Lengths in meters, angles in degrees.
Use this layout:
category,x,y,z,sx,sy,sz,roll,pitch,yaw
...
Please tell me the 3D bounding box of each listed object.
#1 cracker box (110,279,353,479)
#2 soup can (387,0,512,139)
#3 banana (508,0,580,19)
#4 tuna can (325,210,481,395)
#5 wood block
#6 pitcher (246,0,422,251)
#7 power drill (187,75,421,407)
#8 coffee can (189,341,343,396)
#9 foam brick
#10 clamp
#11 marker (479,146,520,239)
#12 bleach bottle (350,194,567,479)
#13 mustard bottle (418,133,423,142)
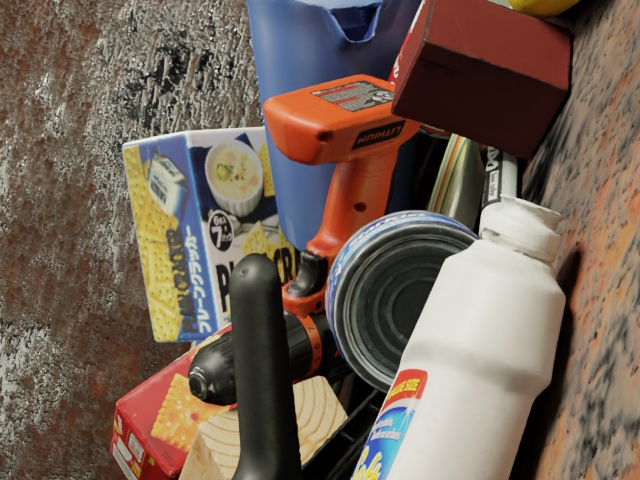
category,x,y,z,sx,sy,sz,roll,pitch,yaw
cracker box,-0.051,0.108,0.807,0.213,0.072,0.164,-33,-12,-23
soup can,0.088,-0.122,0.668,0.068,0.068,0.102,0,-35,-18
banana,0.126,-0.145,0.534,0.037,0.069,0.198,36,-10,-3
tuna can,0.046,0.031,0.498,0.086,0.086,0.034,0,10,-3
wood block,-0.039,0.186,0.709,0.090,0.091,0.206,-19,-27,-27
pitcher,0.015,-0.111,0.808,0.145,0.243,0.149,22,46,27
power drill,-0.004,0.001,0.658,0.057,0.188,0.184,29,35,32
coffee can,-0.052,0.112,1.006,0.140,0.103,0.103,17,-2,-5
foam brick,0.083,-0.086,0.545,0.078,0.051,0.053,19,-42,-4
clamp,-0.008,0.128,0.529,0.036,0.210,0.164,4,-15,41
marker,0.098,-0.044,0.568,0.020,0.121,0.020,7,-44,6
bleach bottle,0.042,0.103,0.441,0.068,0.251,0.102,20,3,-3
mustard bottle,0.047,-0.059,0.974,0.058,0.192,0.096,18,41,-4
